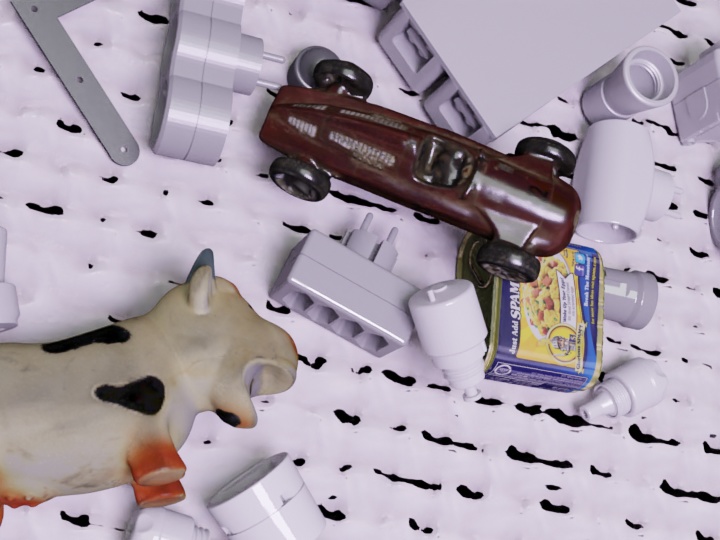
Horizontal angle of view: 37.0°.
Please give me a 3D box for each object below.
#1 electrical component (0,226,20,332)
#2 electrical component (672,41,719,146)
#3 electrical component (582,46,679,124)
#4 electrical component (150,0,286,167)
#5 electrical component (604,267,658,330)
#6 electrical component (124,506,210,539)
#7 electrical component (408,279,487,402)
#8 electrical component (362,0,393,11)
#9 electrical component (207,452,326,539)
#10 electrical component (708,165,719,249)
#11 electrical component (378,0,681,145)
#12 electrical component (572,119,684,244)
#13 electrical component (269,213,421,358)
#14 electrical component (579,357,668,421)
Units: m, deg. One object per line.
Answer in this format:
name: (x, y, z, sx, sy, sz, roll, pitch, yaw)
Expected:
electrical component: (-0.214, 0.007, 0.594, 0.045, 0.045, 0.055, -9, 81, -21)
electrical component: (0.288, -0.132, 0.799, 0.096, 0.062, 0.061, -4, 79, -20)
electrical component: (0.187, -0.125, 0.758, 0.044, 0.065, 0.044, 5, 76, -20)
electrical component: (-0.083, -0.130, 0.670, 0.074, 0.052, 0.138, 11, 74, -19)
electrical component: (0.174, 0.017, 0.736, 0.046, 0.040, 0.040, 13, 73, -10)
electrical component: (-0.100, 0.155, 0.606, 0.061, 0.035, 0.035, 21, 71, -17)
electrical component: (0.057, 0.042, 0.642, 0.040, 0.040, 0.078, -26, 108, -23)
electrical component: (0.009, -0.208, 0.721, 0.047, 0.055, 0.055, 32, 69, -14)
electrical component: (-0.052, 0.139, 0.617, 0.055, 0.055, 0.047, -34, 94, -23)
electrical component: (0.296, -0.039, 0.784, 0.059, 0.054, 0.095, 0, 77, -20)
electrical component: (0.116, -0.170, 0.746, 0.186, 0.060, 0.105, -35, 91, -23)
electrical component: (0.193, -0.057, 0.757, 0.079, 0.043, 0.077, 15, 73, -16)
electrical component: (0.000, 0.000, 0.672, 0.083, 0.047, 0.075, 30, 68, -10)
electrical component: (0.175, 0.084, 0.722, 0.061, 0.035, 0.035, -24, 86, -21)
